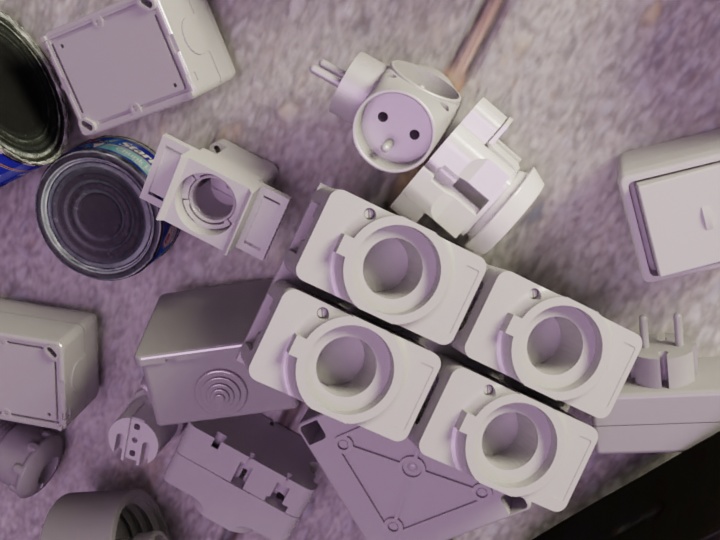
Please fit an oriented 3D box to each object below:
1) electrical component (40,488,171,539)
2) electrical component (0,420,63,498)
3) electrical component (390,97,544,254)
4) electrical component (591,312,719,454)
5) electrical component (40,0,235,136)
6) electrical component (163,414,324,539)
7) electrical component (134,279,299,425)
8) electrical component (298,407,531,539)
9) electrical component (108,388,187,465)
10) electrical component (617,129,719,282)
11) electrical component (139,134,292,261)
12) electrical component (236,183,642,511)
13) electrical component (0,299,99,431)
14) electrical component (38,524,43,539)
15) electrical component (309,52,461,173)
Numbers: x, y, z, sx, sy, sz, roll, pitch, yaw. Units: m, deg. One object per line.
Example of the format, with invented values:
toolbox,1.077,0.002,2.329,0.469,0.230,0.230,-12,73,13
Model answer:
electrical component,-0.158,0.197,0.711,0.060,0.108,0.108,-12,107,11
electrical component,-0.239,0.123,0.736,0.062,0.048,0.048,27,114,10
electrical component,0.064,-0.046,0.594,0.057,0.058,0.078,41,113,0
electrical component,0.173,0.060,0.612,0.083,0.047,0.075,-4,109,15
electrical component,-0.128,-0.120,0.614,0.096,0.061,0.061,-14,106,26
electrical component,-0.074,0.130,0.694,0.089,0.050,0.055,28,113,2
electrical component,-0.078,0.047,0.638,0.100,0.099,0.048,-8,112,4
electrical component,0.037,0.107,0.657,0.109,0.056,0.108,-26,102,21
electrical component,-0.139,0.101,0.701,0.040,0.046,0.040,4,111,12
electrical component,0.188,-0.037,0.565,0.096,0.061,0.061,-13,106,18
electrical component,-0.080,-0.045,0.624,0.081,0.063,0.042,28,112,2
electrical component,0.043,0.042,0.570,0.186,0.060,0.105,25,90,-13
electrical component,-0.222,0.057,0.697,0.096,0.061,0.061,8,112,10
electrical component,-0.225,0.209,0.769,0.035,0.035,0.061,15,110,8
electrical component,0.010,-0.092,0.579,0.079,0.077,0.044,30,114,2
